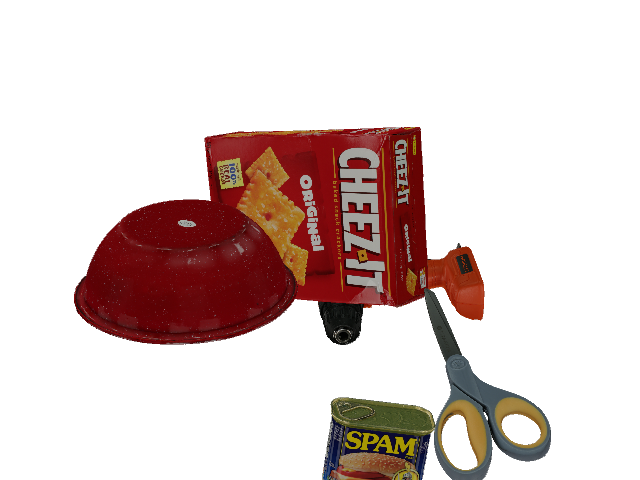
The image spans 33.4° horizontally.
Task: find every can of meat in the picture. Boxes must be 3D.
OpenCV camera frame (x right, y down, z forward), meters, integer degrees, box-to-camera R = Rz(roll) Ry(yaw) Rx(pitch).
[{"bbox_3d":[0.055,0.208,1.049,0.102,0.084,0.057,7,16,-4],"label":"can of meat"}]

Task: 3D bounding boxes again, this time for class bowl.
[{"bbox_3d":[-0.097,0.012,0.765,0.162,0.055,0.162,0,24,0],"label":"bowl"}]

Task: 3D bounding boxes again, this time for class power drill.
[{"bbox_3d":[0.090,0.059,1.226,0.187,0.057,0.184,-1,28,-1],"label":"power drill"}]

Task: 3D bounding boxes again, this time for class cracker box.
[{"bbox_3d":[-0.007,-0.025,1.041,0.214,0.164,0.071,3,12,34],"label":"cracker box"}]

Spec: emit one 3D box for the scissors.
[{"bbox_3d":[0.129,0.107,0.844,0.096,0.016,0.201,-2,41,8],"label":"scissors"}]
